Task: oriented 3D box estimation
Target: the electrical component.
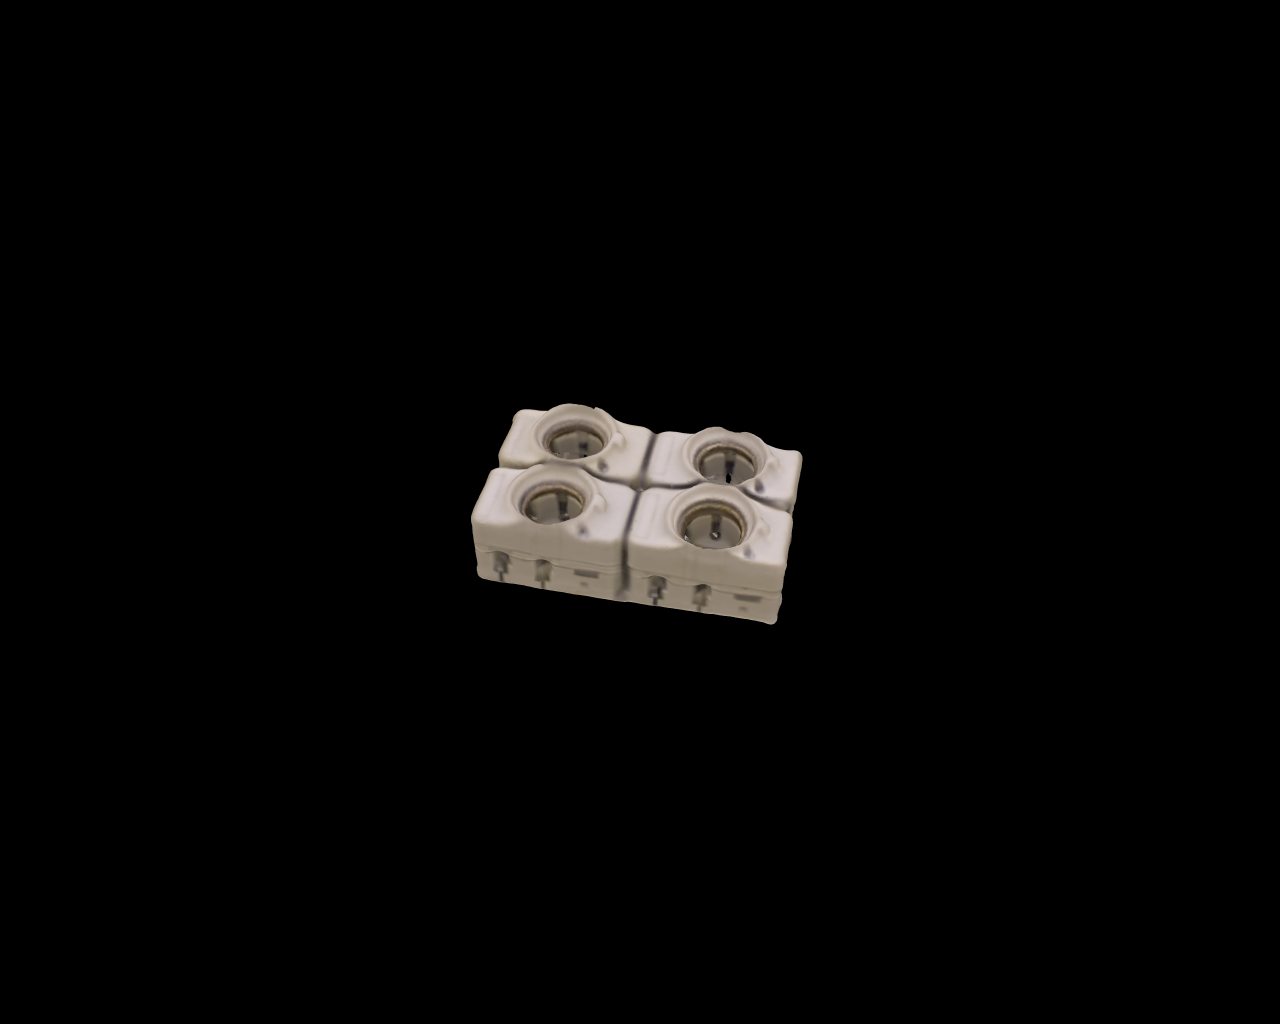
[{"bbox_3d":[0.001,-0.003,0.650,0.186,0.106,0.060,9,-43,8],"label":"electrical component"}]
